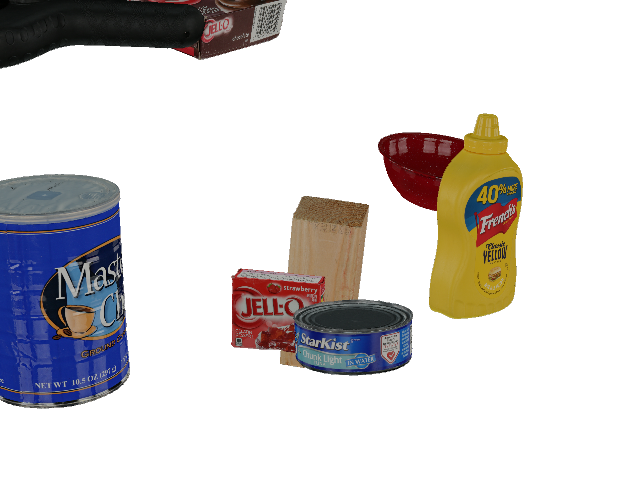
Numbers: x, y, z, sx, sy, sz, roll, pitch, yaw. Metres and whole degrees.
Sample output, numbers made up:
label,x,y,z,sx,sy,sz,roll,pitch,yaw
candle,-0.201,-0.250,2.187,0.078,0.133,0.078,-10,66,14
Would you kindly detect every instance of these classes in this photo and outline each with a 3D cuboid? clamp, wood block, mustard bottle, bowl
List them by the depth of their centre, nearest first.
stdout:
label,x,y,z,sx,sy,sz,roll,pitch,yaw
clamp,-0.165,-0.133,0.607,0.171,0.039,0.120,-11,31,-28
mustard bottle,0.152,-0.026,1.023,0.096,0.192,0.058,-11,21,-36
bowl,0.142,-0.076,1.257,0.162,0.055,0.162,8,24,-4
wood block,0.004,0.057,1.393,0.090,0.206,0.090,8,22,5

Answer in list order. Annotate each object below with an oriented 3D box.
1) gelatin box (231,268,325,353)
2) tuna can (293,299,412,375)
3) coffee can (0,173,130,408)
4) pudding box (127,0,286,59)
label,x,y,z,sx,sy,sz,roll,pitch,yaw
gelatin box,-0.041,0.069,1.030,0.089,0.073,0.030,5,16,11
tuna can,0.023,0.069,0.765,0.086,0.034,0.086,-1,11,0
coffee can,-0.190,0.033,0.757,0.103,0.140,0.103,0,18,0
pudding box,-0.095,-0.181,0.845,0.090,0.039,0.113,24,28,24
